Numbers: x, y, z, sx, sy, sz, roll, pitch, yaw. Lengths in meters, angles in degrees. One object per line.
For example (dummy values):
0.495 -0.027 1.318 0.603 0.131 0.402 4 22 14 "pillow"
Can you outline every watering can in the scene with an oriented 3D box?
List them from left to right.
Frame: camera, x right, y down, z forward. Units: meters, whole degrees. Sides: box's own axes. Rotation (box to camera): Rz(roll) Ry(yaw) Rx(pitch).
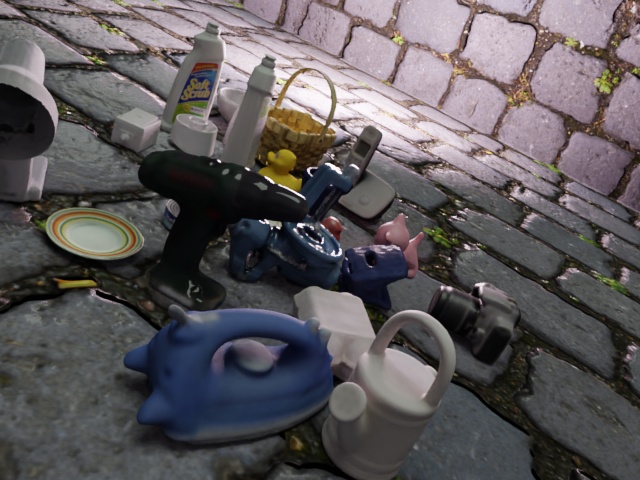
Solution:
0.078 0.166 0.622 0.100 0.194 0.173 30 26 13 "watering can"

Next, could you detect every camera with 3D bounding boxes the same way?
0.261 0.117 0.980 0.137 0.101 0.143 25 25 2 "camera"

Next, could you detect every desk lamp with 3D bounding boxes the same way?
-0.432 -0.161 0.797 0.118 0.213 0.202 10 29 -26 "desk lamp"

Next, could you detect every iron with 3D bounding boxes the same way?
-0.070 0.129 0.630 0.259 0.141 0.118 5 31 -34 "iron"

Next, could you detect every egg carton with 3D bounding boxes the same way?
0.018 0.127 0.791 0.107 0.069 0.150 14 27 -20 "egg carton"

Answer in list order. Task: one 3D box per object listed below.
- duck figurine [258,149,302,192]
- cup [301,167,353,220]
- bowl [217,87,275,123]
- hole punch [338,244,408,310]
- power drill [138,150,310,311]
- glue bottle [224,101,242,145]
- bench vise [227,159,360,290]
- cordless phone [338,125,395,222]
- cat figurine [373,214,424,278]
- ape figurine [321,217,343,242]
-0.077 -0.148 1.221 0.104 0.086 0.078 29 26 12 "duck figurine"
0.006 -0.086 1.162 0.118 0.095 0.091 3 32 -37 "cup"
-0.194 -0.328 1.480 0.167 0.075 0.167 19 26 -9 "bowl"
0.086 0.052 0.968 0.101 0.091 0.108 17 26 -14 "hole punch"
-0.145 -0.013 0.762 0.229 0.208 0.076 27 26 8 "power drill"
-0.169 -0.295 1.324 0.037 0.173 0.078 31 27 16 "glue bottle"
-0.037 -0.025 0.863 0.208 0.219 0.121 4 31 -35 "bench vise"
0.108 -0.146 1.257 0.147 0.185 0.094 36 28 24 "cordless phone"
0.146 0.008 1.072 0.128 0.118 0.067 1 34 -39 "cat figurine"
0.009 0.004 0.995 0.076 0.092 0.078 30 26 13 "ape figurine"
